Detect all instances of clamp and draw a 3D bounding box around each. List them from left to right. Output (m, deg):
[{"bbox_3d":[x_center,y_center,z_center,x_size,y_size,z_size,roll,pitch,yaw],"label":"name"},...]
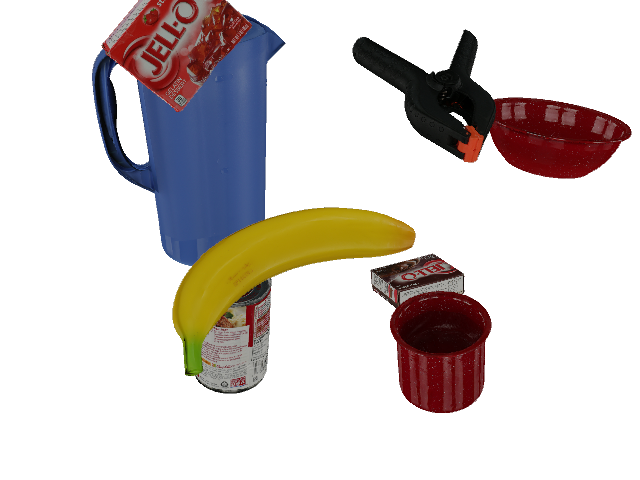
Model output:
[{"bbox_3d":[0.096,-0.134,0.945,0.120,0.039,0.171,-5,42,-4],"label":"clamp"}]

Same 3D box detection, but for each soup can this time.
[{"bbox_3d":[-0.078,0.075,0.934,0.068,0.102,0.068,3,35,-2],"label":"soup can"}]

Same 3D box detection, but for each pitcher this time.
[{"bbox_3d":[-0.125,-0.099,1.068,0.149,0.243,0.144,13,29,26],"label":"pitcher"}]

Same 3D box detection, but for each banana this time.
[{"bbox_3d":[-0.027,0.017,0.711,0.197,0.069,0.037,-30,-5,-27],"label":"banana"}]

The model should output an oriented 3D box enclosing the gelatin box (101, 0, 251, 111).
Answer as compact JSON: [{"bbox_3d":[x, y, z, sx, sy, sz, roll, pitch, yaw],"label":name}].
[{"bbox_3d":[-0.108,-0.154,0.803,0.073,0.089,0.030,38,5,-30],"label":"gelatin box"}]

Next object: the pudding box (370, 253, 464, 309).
[{"bbox_3d":[0.144,0.061,1.586,0.113,0.039,0.090,-16,24,-20],"label":"pudding box"}]

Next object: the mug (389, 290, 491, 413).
[{"bbox_3d":[0.116,0.100,1.015,0.093,0.081,0.117,4,38,13],"label":"mug"}]

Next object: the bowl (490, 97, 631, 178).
[{"bbox_3d":[0.251,-0.108,1.162,0.162,0.055,0.162,6,23,-3],"label":"bowl"}]
